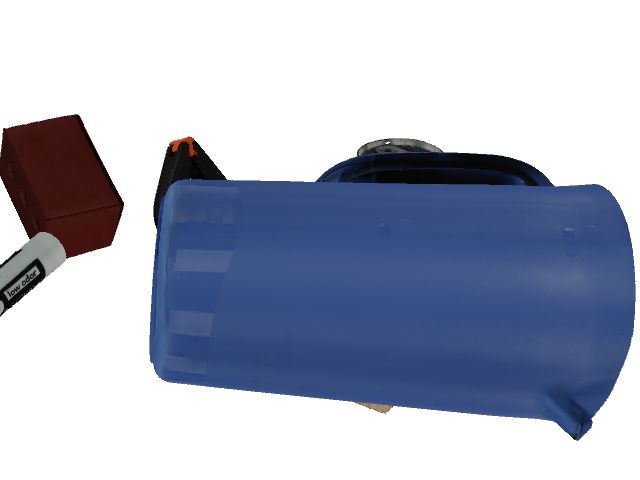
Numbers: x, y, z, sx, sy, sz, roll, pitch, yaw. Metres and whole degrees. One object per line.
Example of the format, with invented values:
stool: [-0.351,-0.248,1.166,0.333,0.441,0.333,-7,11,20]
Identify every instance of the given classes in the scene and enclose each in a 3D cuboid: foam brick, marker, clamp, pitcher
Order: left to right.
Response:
marker: [-0.162,0.037,0.482,0.020,0.020,0.121,0,34,39]
foam brick: [-0.170,-0.034,0.695,0.051,0.078,0.053,-17,-26,-30]
clamp: [-0.102,0.007,1.015,0.036,0.210,0.164,-8,0,44]
pitcher: [0.034,0.020,0.583,0.242,0.145,0.149,4,5,-6]

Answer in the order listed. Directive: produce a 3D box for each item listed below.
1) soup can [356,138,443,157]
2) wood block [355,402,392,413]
soup can: [0.062,-0.022,0.848,0.068,0.102,0.068,0,27,0]
wood block: [0.068,0.077,1.214,0.090,0.206,0.090,18,24,18]
